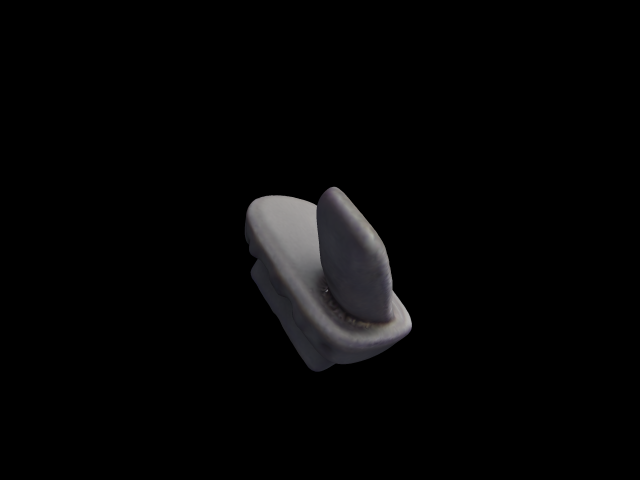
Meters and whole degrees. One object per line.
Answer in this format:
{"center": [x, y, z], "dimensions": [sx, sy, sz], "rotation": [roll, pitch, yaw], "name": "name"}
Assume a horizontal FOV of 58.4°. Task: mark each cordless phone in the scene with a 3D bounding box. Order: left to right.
{"center": [0.004, 0.001, 0.400], "dimensions": [0.094, 0.185, 0.147], "rotation": [-32, 64, -17], "name": "cordless phone"}
